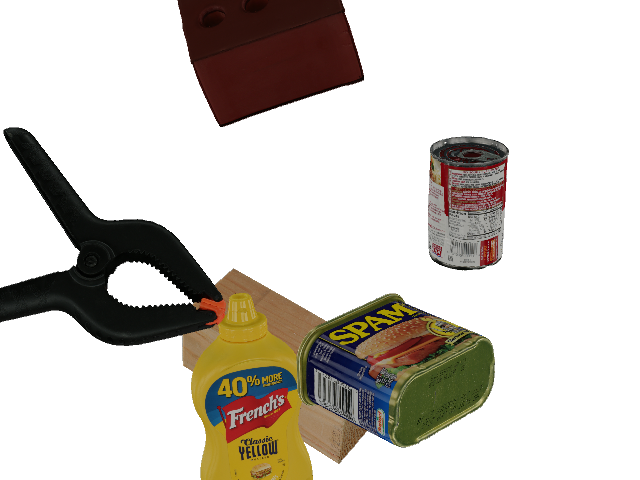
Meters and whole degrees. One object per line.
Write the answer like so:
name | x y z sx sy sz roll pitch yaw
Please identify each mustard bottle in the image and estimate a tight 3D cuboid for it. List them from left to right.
mustard bottle | -0.060 0.137 0.908 0.096 0.192 0.058 -8 18 -12

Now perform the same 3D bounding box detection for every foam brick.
foam brick | -0.025 -0.101 0.524 0.078 0.053 0.051 -18 -33 5

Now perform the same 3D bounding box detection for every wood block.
wood block | -0.037 0.128 1.118 0.206 0.090 0.090 29 48 22

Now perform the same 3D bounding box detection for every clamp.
clamp | -0.167 0.009 0.775 0.210 0.164 0.036 13 -18 -2

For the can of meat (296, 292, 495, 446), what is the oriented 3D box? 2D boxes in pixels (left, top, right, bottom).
can of meat | 0.050 0.082 0.683 0.101 0.057 0.084 -21 30 -39

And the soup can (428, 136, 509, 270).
soup can | 0.130 -0.033 0.943 0.068 0.102 0.068 -1 25 1
